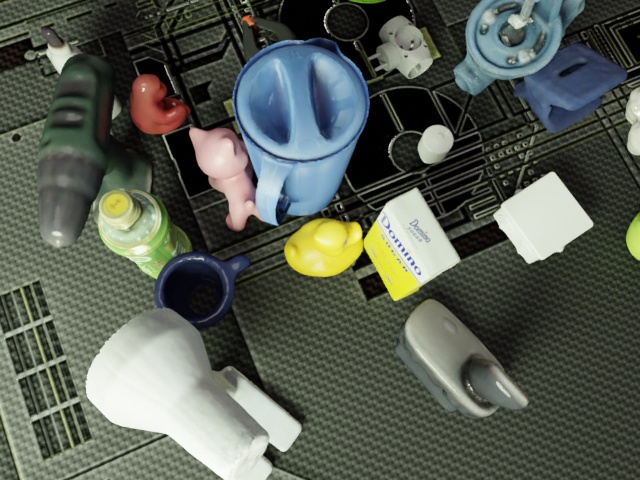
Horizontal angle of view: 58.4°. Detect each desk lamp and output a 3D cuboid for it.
[{"bbox_3d":[-0.121,0.177,0.608,0.203,0.213,0.118,37,78,6],"label":"desk lamp"}]

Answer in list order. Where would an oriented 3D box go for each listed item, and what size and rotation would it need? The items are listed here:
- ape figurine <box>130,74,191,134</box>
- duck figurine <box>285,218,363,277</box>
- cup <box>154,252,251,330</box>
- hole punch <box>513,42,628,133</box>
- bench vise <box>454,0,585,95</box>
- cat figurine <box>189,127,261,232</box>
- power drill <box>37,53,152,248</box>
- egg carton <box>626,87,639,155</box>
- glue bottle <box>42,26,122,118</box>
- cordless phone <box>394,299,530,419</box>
[{"bbox_3d":[-0.218,-0.185,0.753,0.076,0.092,0.078,-31,79,-9],"label":"ape figurine"},{"bbox_3d":[0.007,0.003,0.721,0.104,0.086,0.077,-14,77,-6],"label":"duck figurine"},{"bbox_3d":[-0.134,0.060,0.696,0.118,0.095,0.091,-33,80,-10],"label":"cup"},{"bbox_3d":[0.341,-0.219,0.788,0.109,0.091,0.101,-32,80,-9],"label":"hole punch"},{"bbox_3d":[0.274,-0.305,0.739,0.121,0.220,0.207,35,77,6],"label":"bench vise"},{"bbox_3d":[-0.112,-0.085,0.720,0.067,0.118,0.128,-27,79,-8],"label":"cat figurine"},{"bbox_3d":[-0.258,-0.083,0.666,0.075,0.208,0.229,-2,76,-3],"label":"power drill"},{"bbox_3d":[0.501,-0.159,0.792,0.150,0.069,0.107,3,76,-2],"label":"egg carton"},{"bbox_3d":[-0.305,-0.213,0.714,0.078,0.173,0.037,41,78,7],"label":"glue bottle"},{"bbox_3d":[0.163,0.131,0.646,0.147,0.185,0.094,44,79,8],"label":"cordless phone"}]
